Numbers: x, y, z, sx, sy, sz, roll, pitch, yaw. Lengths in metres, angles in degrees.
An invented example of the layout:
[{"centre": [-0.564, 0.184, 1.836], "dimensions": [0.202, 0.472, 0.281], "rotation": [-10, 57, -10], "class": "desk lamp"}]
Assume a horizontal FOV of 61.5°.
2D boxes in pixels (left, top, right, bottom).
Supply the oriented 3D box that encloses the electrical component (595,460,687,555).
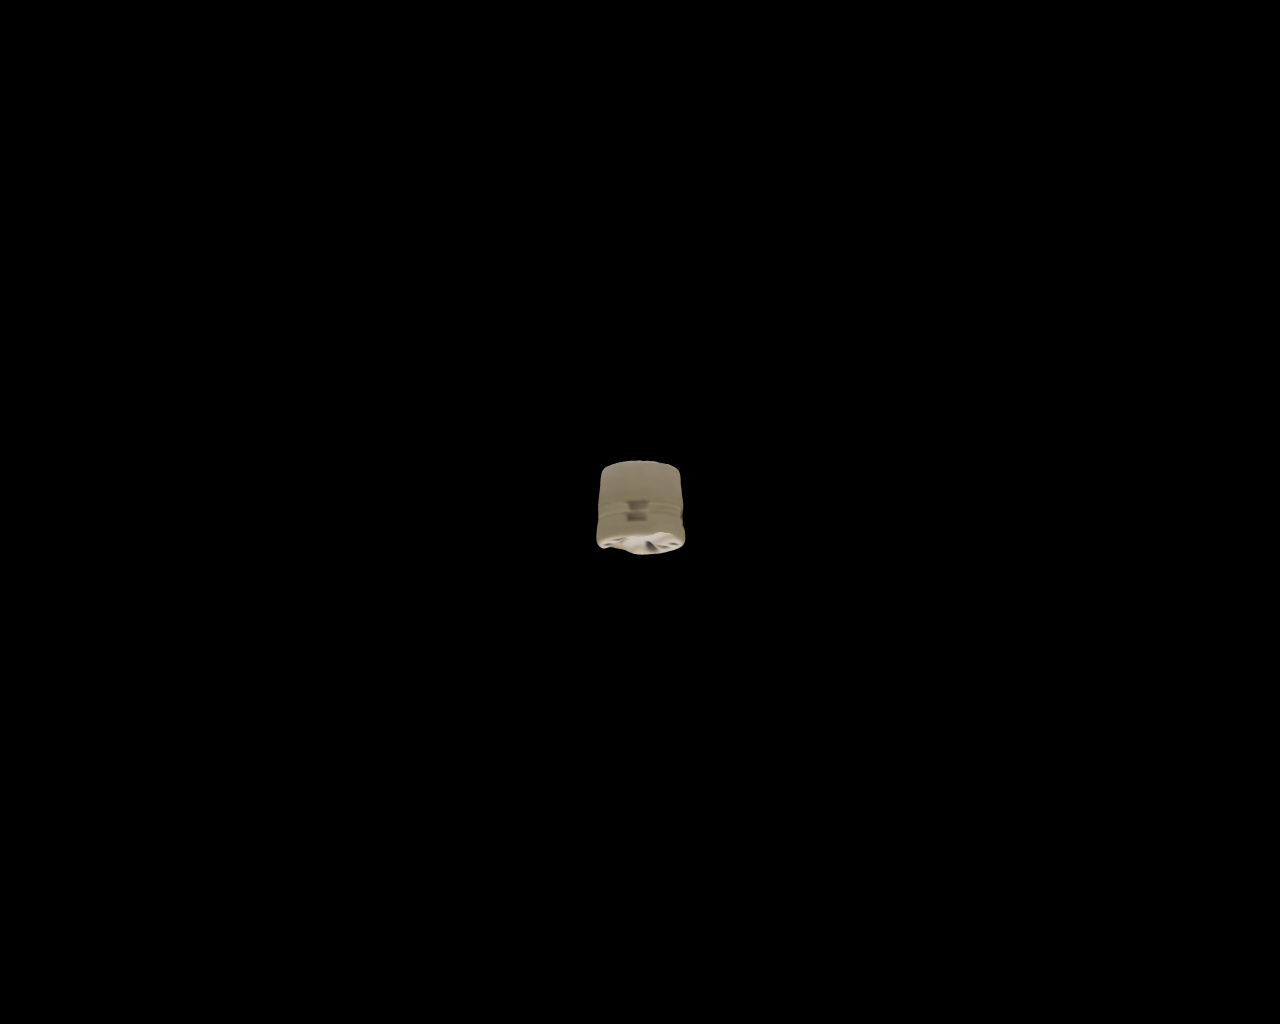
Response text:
[{"centre": [0.001, -0.003, 0.650], "dimensions": [0.055, 0.047, 0.055], "rotation": [0, -14, 0], "class": "electrical component"}]
